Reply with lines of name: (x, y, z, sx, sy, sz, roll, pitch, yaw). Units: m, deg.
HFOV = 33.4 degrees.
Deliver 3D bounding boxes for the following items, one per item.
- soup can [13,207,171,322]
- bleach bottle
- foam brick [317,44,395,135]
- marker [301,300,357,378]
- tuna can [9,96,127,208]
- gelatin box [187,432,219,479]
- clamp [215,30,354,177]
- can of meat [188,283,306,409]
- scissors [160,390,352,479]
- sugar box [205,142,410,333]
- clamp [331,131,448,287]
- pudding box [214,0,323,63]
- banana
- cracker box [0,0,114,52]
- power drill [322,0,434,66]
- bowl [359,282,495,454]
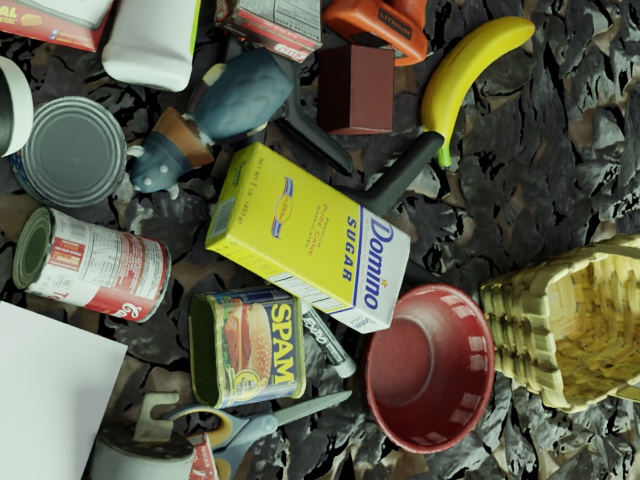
soup can: (-0.176, 0.019, 0.825, 0.102, 0.069, 0.068, 19, 80, -33)
bleach bottle: (-0.112, -0.247, 0.832, 0.068, 0.102, 0.251, 11, 89, -8)
foam brick: (0.033, -0.136, 0.975, 0.051, 0.053, 0.078, 1, 91, -35)
marker: (-0.005, 0.077, 0.975, 0.020, 0.020, 0.121, -46, 115, -25)
tuna can: (-0.196, -0.068, 0.829, 0.085, 0.034, 0.086, -1, 92, -35)
gelatin box: (-0.117, 0.211, 0.876, 0.073, 0.030, 0.089, -14, 101, -5)
clamp: (-0.053, -0.103, 0.926, 0.120, 0.039, 0.171, -36, 104, -25)
can of meat: (-0.064, 0.090, 0.913, 0.083, 0.058, 0.102, -5, 94, -33)
scissors: (-0.056, 0.182, 0.945, 0.201, 0.016, 0.096, 4, 91, -34)
sugar box: (-0.006, 0.001, 0.902, 0.176, 0.048, 0.093, 29, 63, -25)
clamp: (0.042, -0.019, 0.992, 0.209, 0.036, 0.164, -4, 99, -33)
pudding box: (-0.043, -0.218, 0.908, 0.089, 0.039, 0.113, 19, 60, -35)
banana: (0.151, -0.168, 1.070, 0.197, 0.037, 0.069, -55, 134, -20)
cracker box: (-0.204, -0.253, 0.737, 0.163, 0.072, 0.214, 7, 121, -35)
power drill: (0.067, -0.272, 0.992, 0.184, 0.057, 0.187, 28, 76, -32)
bowl: (0.092, 0.120, 1.021, 0.161, 0.055, 0.162, -1, 92, -35)
